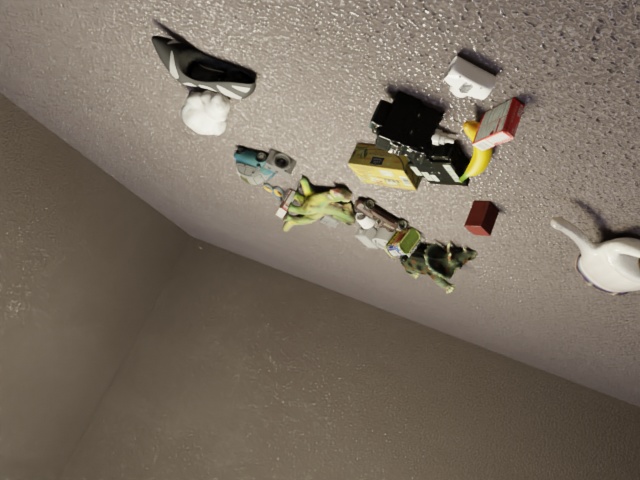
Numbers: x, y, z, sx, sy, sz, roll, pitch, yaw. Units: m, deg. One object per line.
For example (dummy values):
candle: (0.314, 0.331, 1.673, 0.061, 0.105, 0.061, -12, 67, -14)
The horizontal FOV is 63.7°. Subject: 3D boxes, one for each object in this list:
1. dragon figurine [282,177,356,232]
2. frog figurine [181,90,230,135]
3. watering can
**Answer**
dragon figurine: (0.005, -0.090, 1.796, 0.242, 0.124, 0.403, 19, 155, -3)
frog figurine: (-0.308, -0.351, 1.429, 0.161, 0.124, 0.135, 25, 151, 52)
watering can: (0.666, 0.040, 1.189, 0.348, 0.105, 0.221, 24, 166, 6)
